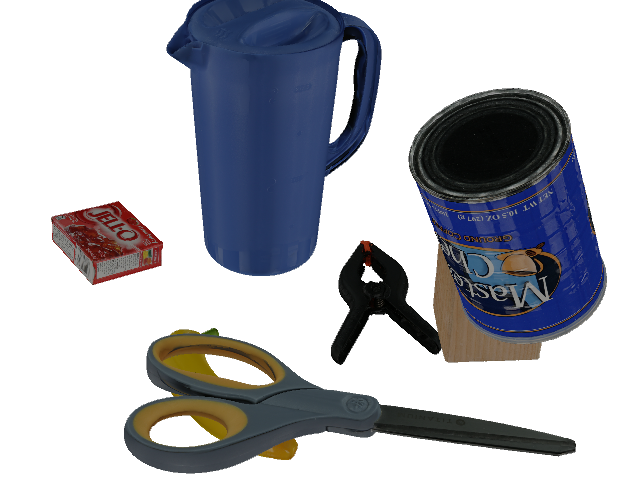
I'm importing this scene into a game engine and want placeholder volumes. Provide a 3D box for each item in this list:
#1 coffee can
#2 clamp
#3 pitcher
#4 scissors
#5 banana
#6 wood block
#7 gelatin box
[{"bbox_3d":[0.126,-0.014,0.705,0.103,0.102,0.140,0,-43,27],"label":"coffee can"},{"bbox_3d":[0.073,0.069,1.192,0.120,0.171,0.039,5,-43,-2],"label":"clamp"},{"bbox_3d":[-0.041,-0.093,0.957,0.149,0.243,0.144,17,38,18],"label":"pitcher"},{"bbox_3d":[0.001,0.086,0.469,0.202,0.016,0.096,15,34,22],"label":"scissors"},{"bbox_3d":[-0.084,0.115,0.846,0.069,0.037,0.198,-9,28,-21],"label":"banana"},{"bbox_3d":[0.157,0.003,0.959,0.091,0.206,0.090,-1,36,-2],"label":"wood block"},{"bbox_3d":[-0.202,0.000,1.007,0.073,0.030,0.089,-16,39,-34],"label":"gelatin box"}]
